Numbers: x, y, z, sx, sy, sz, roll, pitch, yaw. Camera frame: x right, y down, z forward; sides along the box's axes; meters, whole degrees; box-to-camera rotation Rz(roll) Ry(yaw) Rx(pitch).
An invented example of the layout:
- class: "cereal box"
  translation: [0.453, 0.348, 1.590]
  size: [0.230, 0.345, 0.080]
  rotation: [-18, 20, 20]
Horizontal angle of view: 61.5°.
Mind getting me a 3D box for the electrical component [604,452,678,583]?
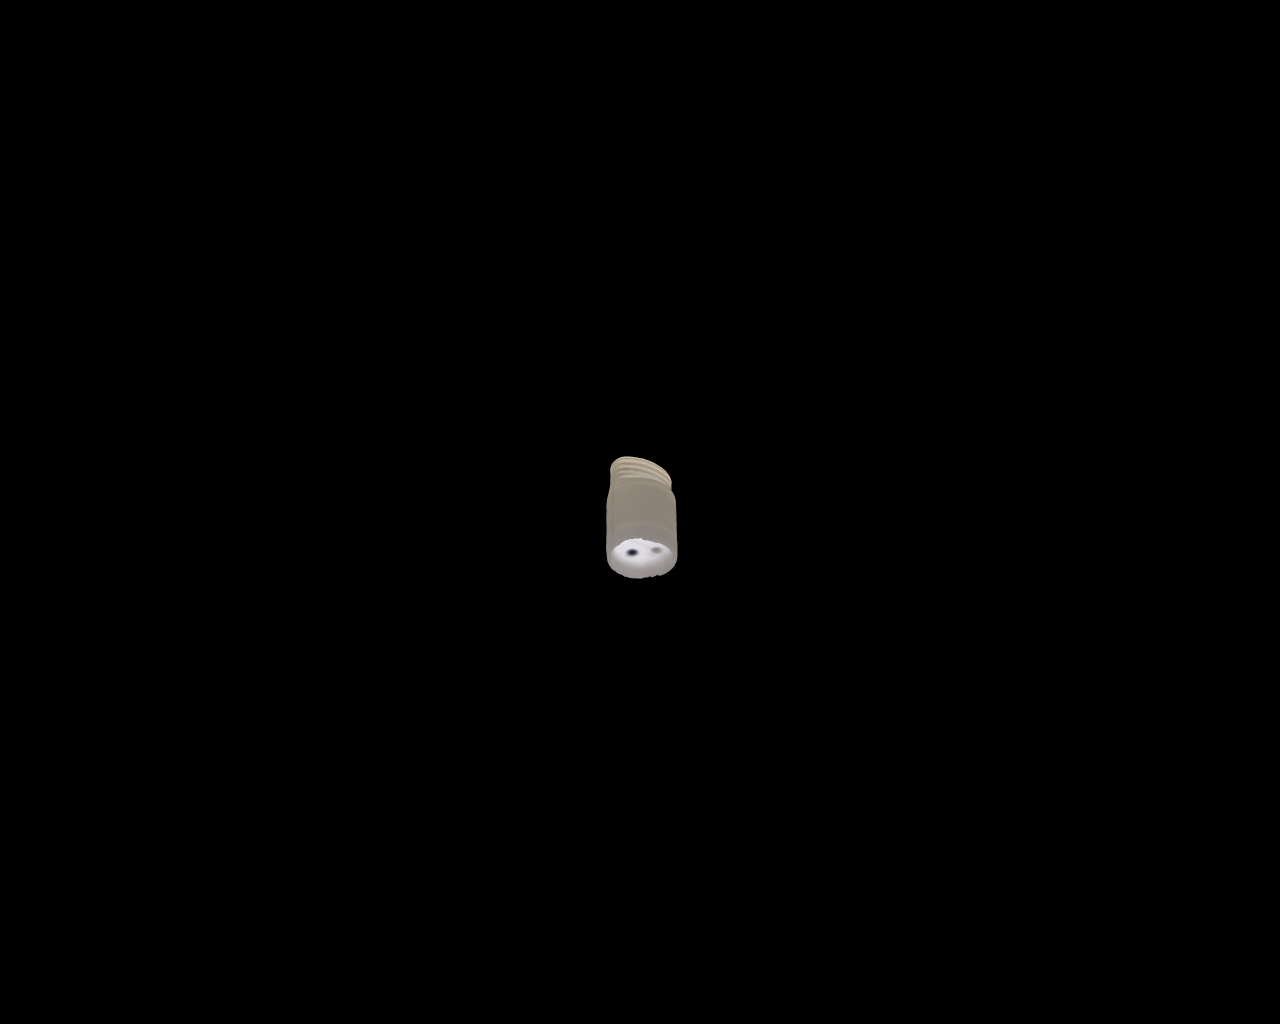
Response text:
- class: "electrical component"
  translation: [0.001, -0.003, 0.650]
  size: [0.043, 0.081, 0.043]
  rotation: [0, -38, 0]
